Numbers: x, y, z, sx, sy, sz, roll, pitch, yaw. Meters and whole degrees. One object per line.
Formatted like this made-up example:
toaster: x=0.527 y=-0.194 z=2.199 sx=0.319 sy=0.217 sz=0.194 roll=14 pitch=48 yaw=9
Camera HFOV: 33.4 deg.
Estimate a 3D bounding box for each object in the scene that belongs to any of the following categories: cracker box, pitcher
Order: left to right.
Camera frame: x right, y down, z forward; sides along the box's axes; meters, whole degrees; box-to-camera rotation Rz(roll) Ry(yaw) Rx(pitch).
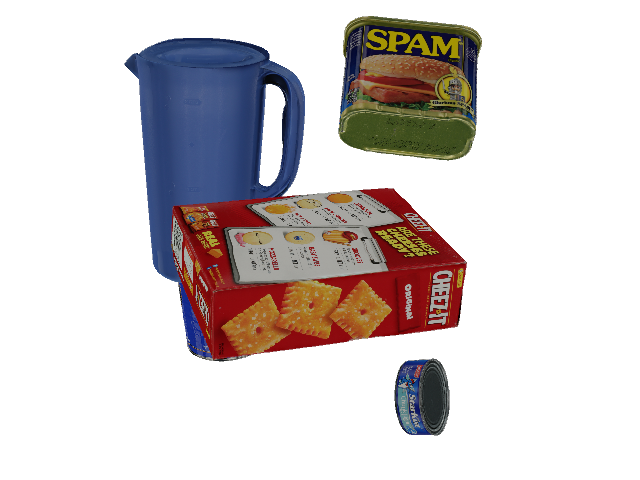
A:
pitcher: x=-0.111 y=-0.080 z=1.097 sx=0.144 sy=0.243 sz=0.149 roll=-11 pitch=26 yaw=-29
cracker box: x=-0.008 y=0.023 z=0.914 sx=0.213 sy=0.072 sz=0.164 roll=-5 pitch=27 yaw=-18

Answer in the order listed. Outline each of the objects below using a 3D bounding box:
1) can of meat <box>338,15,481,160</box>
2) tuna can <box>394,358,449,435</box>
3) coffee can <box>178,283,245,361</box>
can of meat: x=0.064 y=-0.110 z=0.776 sx=0.102 sy=0.084 sz=0.057 roll=6 pitch=-29 yaw=0
tuna can: x=0.115 y=0.177 z=1.204 sx=0.034 sy=0.086 sz=0.086 roll=-5 pitch=-2 yaw=27
coffee can: x=-0.117 y=0.057 z=1.264 sx=0.103 sy=0.140 sz=0.103 roll=-4 pitch=26 yaw=2
